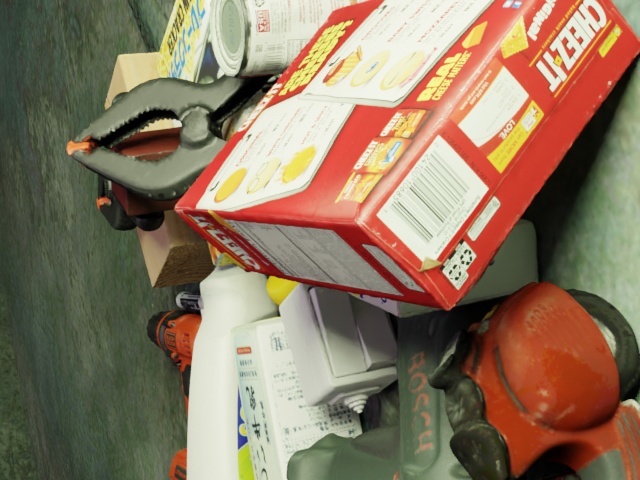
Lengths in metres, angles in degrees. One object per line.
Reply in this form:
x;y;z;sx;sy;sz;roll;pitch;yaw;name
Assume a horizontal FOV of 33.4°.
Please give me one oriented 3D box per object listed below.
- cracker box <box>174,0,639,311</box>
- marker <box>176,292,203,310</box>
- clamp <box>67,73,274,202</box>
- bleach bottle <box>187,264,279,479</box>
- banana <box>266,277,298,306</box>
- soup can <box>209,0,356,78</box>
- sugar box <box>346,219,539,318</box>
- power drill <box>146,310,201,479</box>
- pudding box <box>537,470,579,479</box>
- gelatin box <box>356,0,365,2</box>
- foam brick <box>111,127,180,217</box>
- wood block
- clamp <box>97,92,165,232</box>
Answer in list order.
0.034;-0.054;0.551;0.072;0.164;0.214;44;163;-23;cracker box
-0.127;0.066;1.137;0.121;0.020;0.020;177;85;-66;marker
-0.081;-0.089;0.778;0.036;0.210;0.164;50;-140;-70;clamp
-0.073;0.124;0.913;0.068;0.102;0.251;-13;76;38;bleach bottle
-0.005;0.015;0.832;0.198;0.037;0.069;121;155;-53;banana
-0.015;-0.146;0.716;0.069;0.102;0.068;171;90;-66;soup can
0.043;0.001;0.646;0.176;0.093;0.048;15;113;64;sugar box
-0.140;0.169;1.154;0.185;0.057;0.187;-178;80;-66;power drill
0.134;0.194;0.575;0.090;0.039;0.113;112;144;-49;pudding box
0.048;-0.164;0.656;0.073;0.030;0.089;167;93;-68;gelatin box
-0.124;-0.056;0.851;0.051;0.078;0.053;-137;41;-54;foam brick
-0.134;-0.069;1.020;0.091;0.090;0.206;123;133;-57;wood block
-0.172;-0.044;0.955;0.172;0.039;0.120;127;135;-65;clamp
